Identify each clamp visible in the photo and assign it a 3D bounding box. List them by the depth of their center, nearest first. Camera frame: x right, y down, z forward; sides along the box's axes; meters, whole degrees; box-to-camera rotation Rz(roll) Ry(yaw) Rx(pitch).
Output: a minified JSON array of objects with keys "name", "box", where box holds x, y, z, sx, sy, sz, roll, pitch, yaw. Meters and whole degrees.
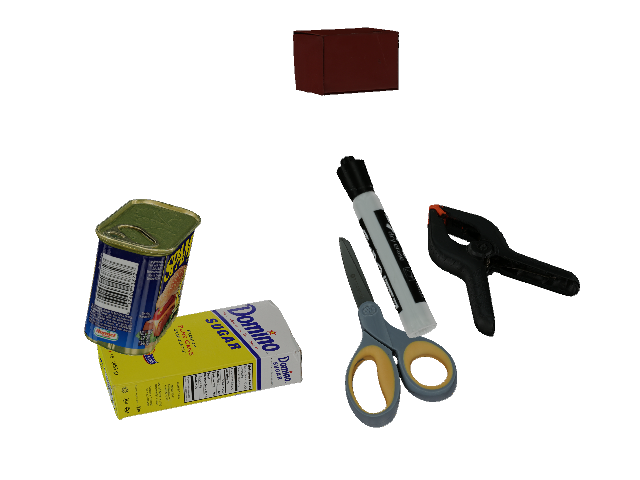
[{"name":"clamp","box":[0.172,0.019,1.062,0.120,0.039,0.171,-11,46,-23]}]

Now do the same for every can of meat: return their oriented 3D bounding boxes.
[{"name":"can of meat","box":[-0.130,0.026,0.777,0.057,0.084,0.102,15,18,4]}]

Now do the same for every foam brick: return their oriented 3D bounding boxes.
[{"name":"foam brick","box":[0.022,-0.155,0.918,0.078,0.051,0.053,-8,18,-28]}]

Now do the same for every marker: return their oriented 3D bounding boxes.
[{"name":"marker","box":[0.038,0.001,0.651,0.020,0.121,0.020,-20,-19,-7]}]

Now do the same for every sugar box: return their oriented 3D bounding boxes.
[{"name":"sugar box","box":[-0.114,0.108,0.997,0.176,0.048,0.093,-12,33,-16]}]

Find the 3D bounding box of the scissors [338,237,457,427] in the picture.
[{"name":"scissors","box":[0.060,0.065,0.868,0.096,0.201,0.016,-4,-45,7]}]
